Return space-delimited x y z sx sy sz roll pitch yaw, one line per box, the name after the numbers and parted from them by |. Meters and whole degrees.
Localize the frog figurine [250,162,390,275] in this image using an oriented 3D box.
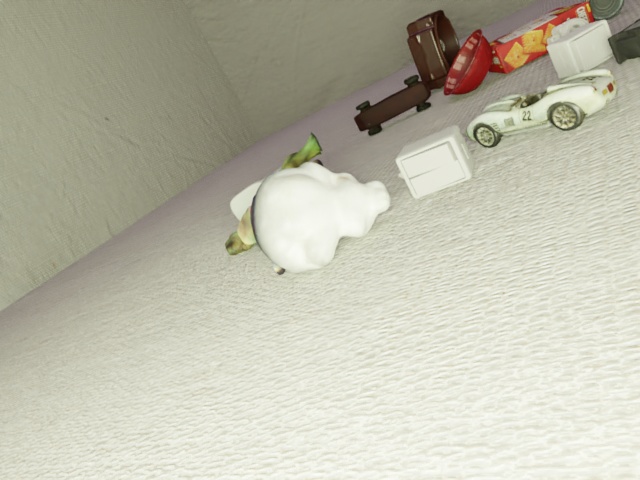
0.002 -0.031 0.623 0.159 0.120 0.140 -12 54 24 | frog figurine

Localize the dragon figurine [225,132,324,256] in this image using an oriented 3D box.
-0.075 -0.067 0.905 0.243 0.122 0.412 -37 6 1 | dragon figurine
